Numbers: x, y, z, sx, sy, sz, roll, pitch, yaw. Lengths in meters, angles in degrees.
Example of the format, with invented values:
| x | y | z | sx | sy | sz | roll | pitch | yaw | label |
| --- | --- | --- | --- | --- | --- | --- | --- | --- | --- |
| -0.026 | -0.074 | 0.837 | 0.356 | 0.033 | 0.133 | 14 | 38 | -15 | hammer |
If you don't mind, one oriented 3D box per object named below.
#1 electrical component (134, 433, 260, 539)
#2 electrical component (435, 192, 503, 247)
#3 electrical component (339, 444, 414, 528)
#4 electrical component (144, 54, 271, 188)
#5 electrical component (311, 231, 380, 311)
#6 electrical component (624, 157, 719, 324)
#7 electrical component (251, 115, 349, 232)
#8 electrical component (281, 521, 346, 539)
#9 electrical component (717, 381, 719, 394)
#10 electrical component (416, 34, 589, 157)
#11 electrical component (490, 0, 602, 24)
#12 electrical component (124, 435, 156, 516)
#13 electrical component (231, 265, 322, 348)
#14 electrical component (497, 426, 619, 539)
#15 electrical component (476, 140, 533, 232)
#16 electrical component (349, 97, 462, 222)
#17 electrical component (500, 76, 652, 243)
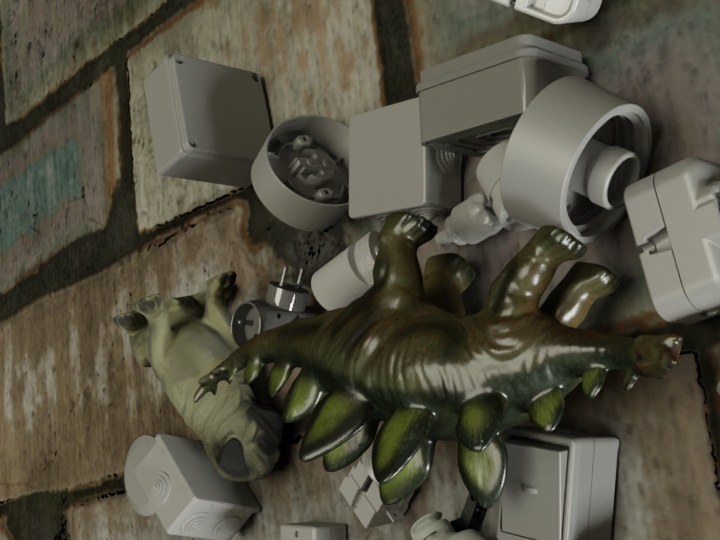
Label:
| x | y | z | sx | sy | sz | roll | pitch | yaw | label |
| --- | --- | --- | --- | --- | --- | --- | --- | --- | --- |
| -0.156 | 0.207 | 1.017 | 0.048 | 0.100 | 0.099 | -51 | 50 | 13 | electrical component |
| 0.083 | -0.035 | 0.840 | 0.061 | 0.035 | 0.035 | -32 | 63 | 42 | electrical component |
| 0.018 | 0.172 | 0.875 | 0.066 | 0.048 | 0.055 | 50 | 128 | 38 | electrical component |
| -0.145 | -0.143 | 1.044 | 0.056 | 0.109 | 0.108 | -31 | 63 | 43 | electrical component |
| 0.000 | 0.000 | 0.917 | 0.081 | 0.043 | 0.043 | -36 | 60 | 38 | electrical component |
| 0.215 | -0.020 | 0.684 | 0.059 | 0.054 | 0.095 | -27 | 66 | 42 | electrical component |
| -0.042 | -0.085 | 0.938 | 0.064 | 0.099 | 0.099 | -46 | 54 | 40 | electrical component |
| -0.054 | 0.260 | 0.916 | 0.047 | 0.076 | 0.083 | -10 | 78 | 46 | electrical component |
| 0.263 | 0.031 | 0.628 | 0.138 | 0.052 | 0.073 | -50 | 52 | 30 | electrical component |
| 0.105 | -0.127 | 0.797 | 0.113 | 0.078 | 0.057 | -11 | 78 | 46 | electrical component |
| 0.130 | -0.218 | 0.784 | 0.095 | 0.059 | 0.053 | 28 | 117 | 25 | electrical component |
| -0.202 | 0.209 | 1.098 | 0.080 | 0.051 | 0.080 | -8 | 79 | 46 | electrical component |
| -0.068 | 0.035 | 0.960 | 0.043 | 0.077 | 0.079 | 24 | 102 | 46 | electrical component |
| 0.133 | 0.158 | 0.742 | 0.062 | 0.061 | 0.096 | 2 | 86 | 47 | electrical component |
| 0.118 | -0.064 | 0.794 | 0.055 | 0.055 | 0.047 | -51 | 48 | 30 | electrical component |
| 0.038 | -0.088 | 0.885 | 0.100 | 0.048 | 0.099 | -7 | 79 | 46 | electrical component |
| 0.152 | -0.070 | 0.722 | 0.060 | 0.108 | 0.108 | 31 | 107 | 38 | electrical component |
